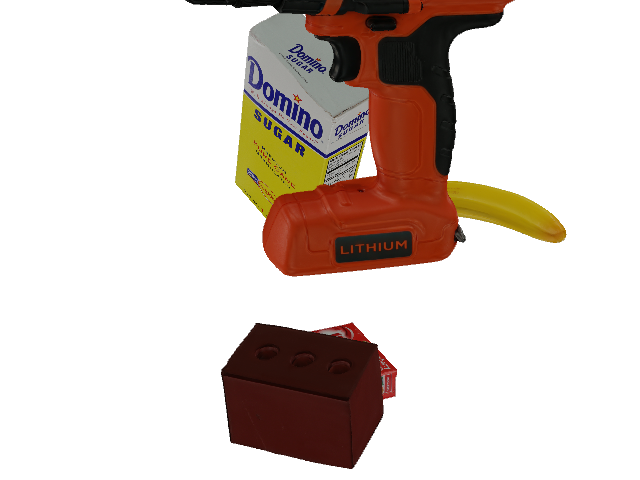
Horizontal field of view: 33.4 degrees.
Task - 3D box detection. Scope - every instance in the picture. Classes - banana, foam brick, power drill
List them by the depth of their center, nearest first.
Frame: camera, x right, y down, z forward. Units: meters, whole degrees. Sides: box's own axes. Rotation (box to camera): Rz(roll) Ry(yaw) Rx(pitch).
[{"bbox_3d":[0.011,-0.074,0.532,0.184,0.188,0.057,-4,33,-13],"label":"power drill"},{"bbox_3d":[-0.009,0.087,0.604,0.078,0.051,0.053,8,31,19],"label":"foam brick"},{"bbox_3d":[0.169,-0.032,1.129,0.198,0.037,0.069,10,39,25],"label":"banana"}]

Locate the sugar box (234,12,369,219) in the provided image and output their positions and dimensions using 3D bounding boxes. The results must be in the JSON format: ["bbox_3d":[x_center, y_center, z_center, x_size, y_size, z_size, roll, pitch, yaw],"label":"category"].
[{"bbox_3d":[-0.016,-0.070,0.758,0.048,0.093,0.176,-33,-23,-22],"label":"sugar box"}]

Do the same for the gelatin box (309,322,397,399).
[{"bbox_3d":[0.012,0.104,0.888,0.073,0.030,0.089,-10,26,-20],"label":"gelatin box"}]
